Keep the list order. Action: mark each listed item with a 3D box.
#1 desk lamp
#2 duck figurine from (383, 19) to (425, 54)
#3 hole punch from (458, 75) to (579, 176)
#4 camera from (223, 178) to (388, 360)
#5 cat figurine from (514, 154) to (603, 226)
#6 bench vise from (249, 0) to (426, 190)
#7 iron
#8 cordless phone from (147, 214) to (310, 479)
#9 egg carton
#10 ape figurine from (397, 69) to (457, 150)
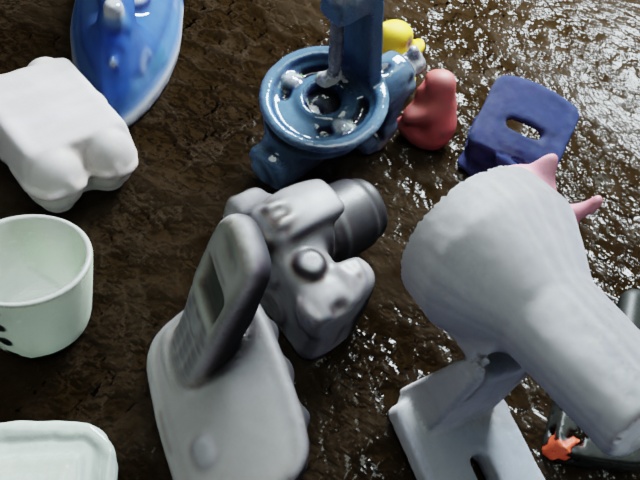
[{"bbox_3d":[0.131,0.087,0.394,0.118,0.213,0.203,-11,59,-23],"label":"desk lamp"},{"bbox_3d":[0.075,-0.222,0.682,0.105,0.086,0.077,1,55,-15],"label":"duck figurine"},{"bbox_3d":[0.224,-0.115,0.644,0.108,0.091,0.101,26,52,4],"label":"hole punch"},{"bbox_3d":[0.005,0.002,0.490,0.137,0.101,0.143,-27,66,-30],"label":"camera"},{"bbox_3d":[0.213,-0.033,0.565,0.128,0.117,0.067,8,53,-10],"label":"cat figurine"},{"bbox_3d":[0.025,-0.166,0.543,0.121,0.219,0.208,31,53,8],"label":"bench vise"},{"bbox_3d":[-0.200,-0.248,0.587,0.119,0.141,0.258,2,54,-14],"label":"iron"},{"bbox_3d":[-0.054,0.083,0.361,0.094,0.185,0.147,-14,60,-24],"label":"cordless phone"},{"bbox_3d":[-0.238,-0.097,0.512,0.107,0.069,0.150,-34,69,-33],"label":"egg carton"},{"bbox_3d":[0.125,-0.152,0.642,0.078,0.092,0.076,-21,63,-28],"label":"ape figurine"}]
